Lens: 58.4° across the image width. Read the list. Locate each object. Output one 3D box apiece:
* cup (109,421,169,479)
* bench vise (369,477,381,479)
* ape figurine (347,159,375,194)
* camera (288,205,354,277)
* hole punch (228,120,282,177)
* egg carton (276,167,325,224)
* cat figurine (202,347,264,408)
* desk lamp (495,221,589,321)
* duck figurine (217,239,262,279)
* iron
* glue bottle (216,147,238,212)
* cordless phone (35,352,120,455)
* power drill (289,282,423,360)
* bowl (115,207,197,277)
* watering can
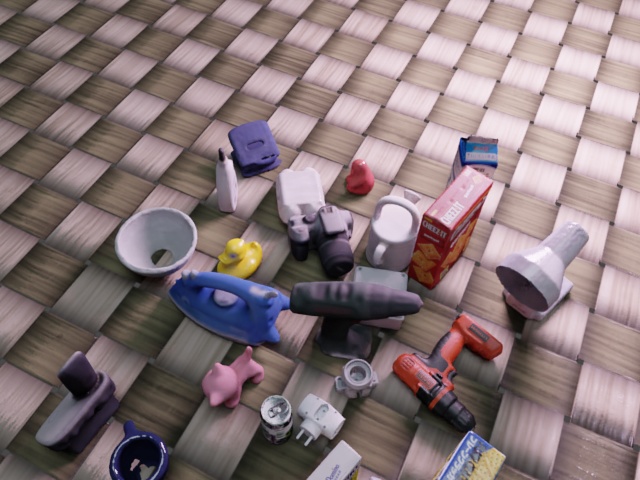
[{"bbox_3d":[-0.295,0.364,0.947,0.092,0.095,0.117,-22,59,-17],"label":"cup"},{"bbox_3d":[0.036,0.441,0.831,0.121,0.220,0.207,7,55,3],"label":"bench vise"},{"bbox_3d":[0.091,-0.153,1.329,0.076,0.092,0.078,30,59,18],"label":"ape figurine"},{"bbox_3d":[0.011,0.004,1.209,0.143,0.101,0.136,-10,56,-9],"label":"camera"},{"bbox_3d":[-0.154,-0.219,1.365,0.109,0.091,0.101,-22,59,-17],"label":"hole punch"},{"bbox_3d":[-0.045,-0.099,1.299,0.107,0.069,0.150,-6,55,-7],"label":"egg carton"},{"bbox_3d":[-0.161,0.244,1.023,0.067,0.118,0.128,33,60,20],"label":"cat figurine"},{"bbox_3d":[0.430,0.066,1.116,0.203,0.213,0.117,-36,63,-24],"label":"desk lamp"},{"bbox_3d":[-0.169,0.029,1.193,0.105,0.086,0.077,-34,63,-23],"label":"duck figurine"},{"bbox_3d":[-0.187,0.106,1.104,0.258,0.141,0.119,15,56,8],"label":"iron"},{"bbox_3d":[-0.207,-0.140,1.257,0.037,0.173,0.078,3,55,0],"label":"glue bottle"},{"bbox_3d":[-0.422,0.266,0.955,0.094,0.185,0.148,23,57,14],"label":"cordless phone"},{"bbox_3d":[0.059,0.142,1.049,0.229,0.208,0.075,8,55,3],"label":"power drill"},{"bbox_3d":[-0.337,0.017,1.201,0.167,0.075,0.167,1,55,-2],"label":"bowl"},{"bbox_3d":[0.154,-0.030,1.183,0.101,0.194,0.173,7,55,3],"label":"watering can"}]
